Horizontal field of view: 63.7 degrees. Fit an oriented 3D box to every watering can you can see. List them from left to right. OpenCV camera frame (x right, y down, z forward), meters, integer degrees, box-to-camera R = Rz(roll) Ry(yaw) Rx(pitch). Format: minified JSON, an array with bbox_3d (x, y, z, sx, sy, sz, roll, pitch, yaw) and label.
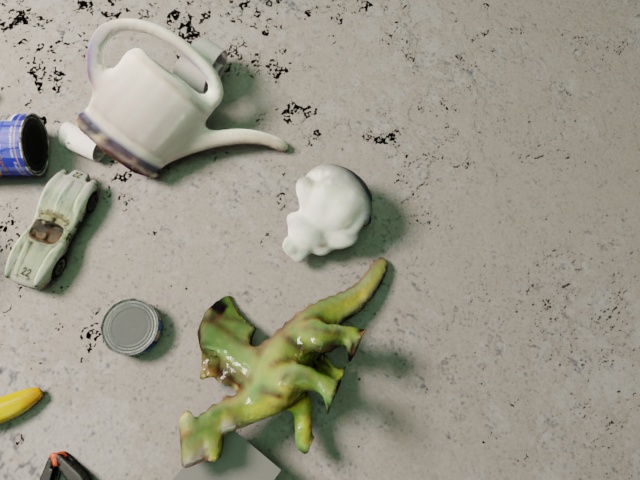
[{"bbox_3d":[-0.238,-0.194,0.850,0.344,0.105,0.223,39,97,-22],"label":"watering can"}]

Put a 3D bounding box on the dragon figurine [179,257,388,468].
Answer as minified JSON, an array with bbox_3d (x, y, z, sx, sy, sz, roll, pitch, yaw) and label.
[{"bbox_3d":[-0.068,0.152,0.775,0.243,0.119,0.419,21,54,10],"label":"dragon figurine"}]

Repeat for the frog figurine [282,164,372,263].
[{"bbox_3d":[0.003,-0.042,0.831,0.161,0.122,0.137,-35,98,-24],"label":"frog figurine"}]
